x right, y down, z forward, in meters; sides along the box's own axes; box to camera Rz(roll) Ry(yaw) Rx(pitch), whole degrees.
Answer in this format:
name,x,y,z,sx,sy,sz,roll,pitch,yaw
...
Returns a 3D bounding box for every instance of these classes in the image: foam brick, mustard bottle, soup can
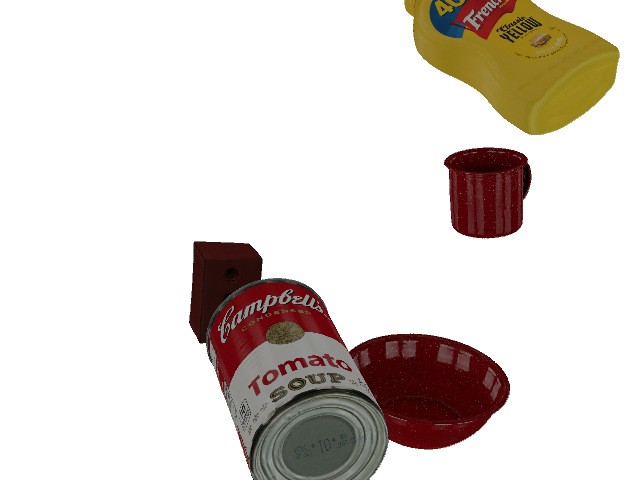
name,x,y,z,sx,sy,sz,roll,pitch,yaw
foam brick,-0.084,0.045,0.935,0.053,0.078,0.051,0,15,-17
mustard bottle,0.129,-0.160,0.828,0.096,0.058,0.192,-33,54,-20
soup can,-0.014,0.073,0.526,0.068,0.068,0.102,0,28,-18

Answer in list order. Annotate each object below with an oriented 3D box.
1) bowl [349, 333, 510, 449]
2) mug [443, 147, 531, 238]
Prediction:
name,x,y,z,sx,sy,sz,roll,pitch,yaw
bowl,0.098,0.152,1.026,0.162,0.055,0.162,3,25,-2
mug,0.198,-0.057,1.221,0.117,0.081,0.093,-22,27,-35
